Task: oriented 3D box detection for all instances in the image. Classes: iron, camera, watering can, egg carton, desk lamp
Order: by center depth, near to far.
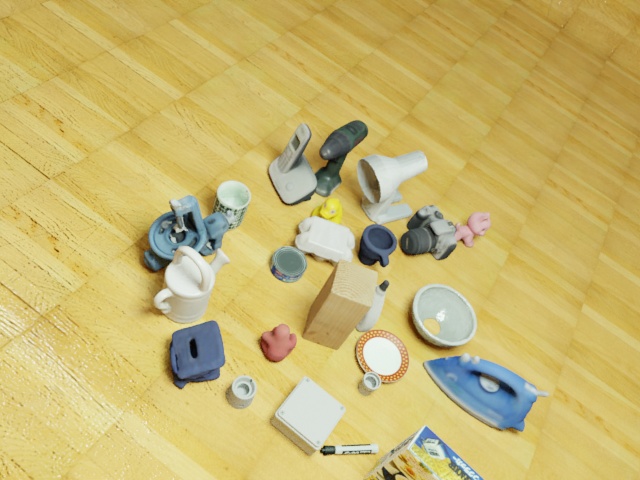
[{"bbox_3d":[-0.261,0.077,1.166,0.101,0.194,0.173,28,49,0],"label":"watering can"},{"bbox_3d":[0.371,0.315,1.282,0.258,0.141,0.119,29,49,1],"label":"iron"},{"bbox_3d":[0.013,0.005,1.416,0.150,0.069,0.107,19,50,-8],"label":"egg carton"},{"bbox_3d":[0.180,-0.145,1.503,0.204,0.213,0.117,-15,62,-31],"label":"desk lamp"},{"bbox_3d":[0.281,-0.021,1.525,0.137,0.100,0.143,-11,60,-29],"label":"camera"}]

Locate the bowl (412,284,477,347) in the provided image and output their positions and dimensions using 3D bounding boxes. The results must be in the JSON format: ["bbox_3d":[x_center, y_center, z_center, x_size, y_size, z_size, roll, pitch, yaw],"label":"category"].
[{"bbox_3d":[0.288,0.193,1.384,0.168,0.074,0.167,11,51,-14],"label":"bowl"}]

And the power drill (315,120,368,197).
[{"bbox_3d":[0.040,-0.214,1.501,0.075,0.208,0.230,35,50,6],"label":"power drill"}]

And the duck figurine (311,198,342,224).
[{"bbox_3d":[0.026,-0.074,1.470,0.077,0.086,0.105,40,50,10],"label":"duck figurine"}]

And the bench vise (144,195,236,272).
[{"bbox_3d":[-0.278,-0.041,1.231,0.121,0.219,0.208,38,50,8],"label":"bench vise"}]

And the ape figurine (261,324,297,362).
[{"bbox_3d":[-0.084,0.209,1.207,0.078,0.092,0.076,23,49,-5],"label":"ape figurine"}]

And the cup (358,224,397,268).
[{"bbox_3d":[0.138,0.032,1.430,0.092,0.095,0.117,0,55,-22],"label":"cup"}]

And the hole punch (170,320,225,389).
[{"bbox_3d":[-0.244,0.224,1.130,0.101,0.091,0.108,-3,56,-24],"label":"hole punch"}]

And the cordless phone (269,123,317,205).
[{"bbox_3d":[-0.054,-0.193,1.461,0.094,0.185,0.147,-14,61,-30],"label":"cordless phone"}]

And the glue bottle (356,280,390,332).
[{"bbox_3d":[0.118,0.137,1.291,0.037,0.173,0.078,-6,57,-26],"label":"glue bottle"}]

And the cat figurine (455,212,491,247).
[{"bbox_3d":[0.415,-0.037,1.581,0.128,0.117,0.067,-6,57,-26],"label":"cat figurine"}]
